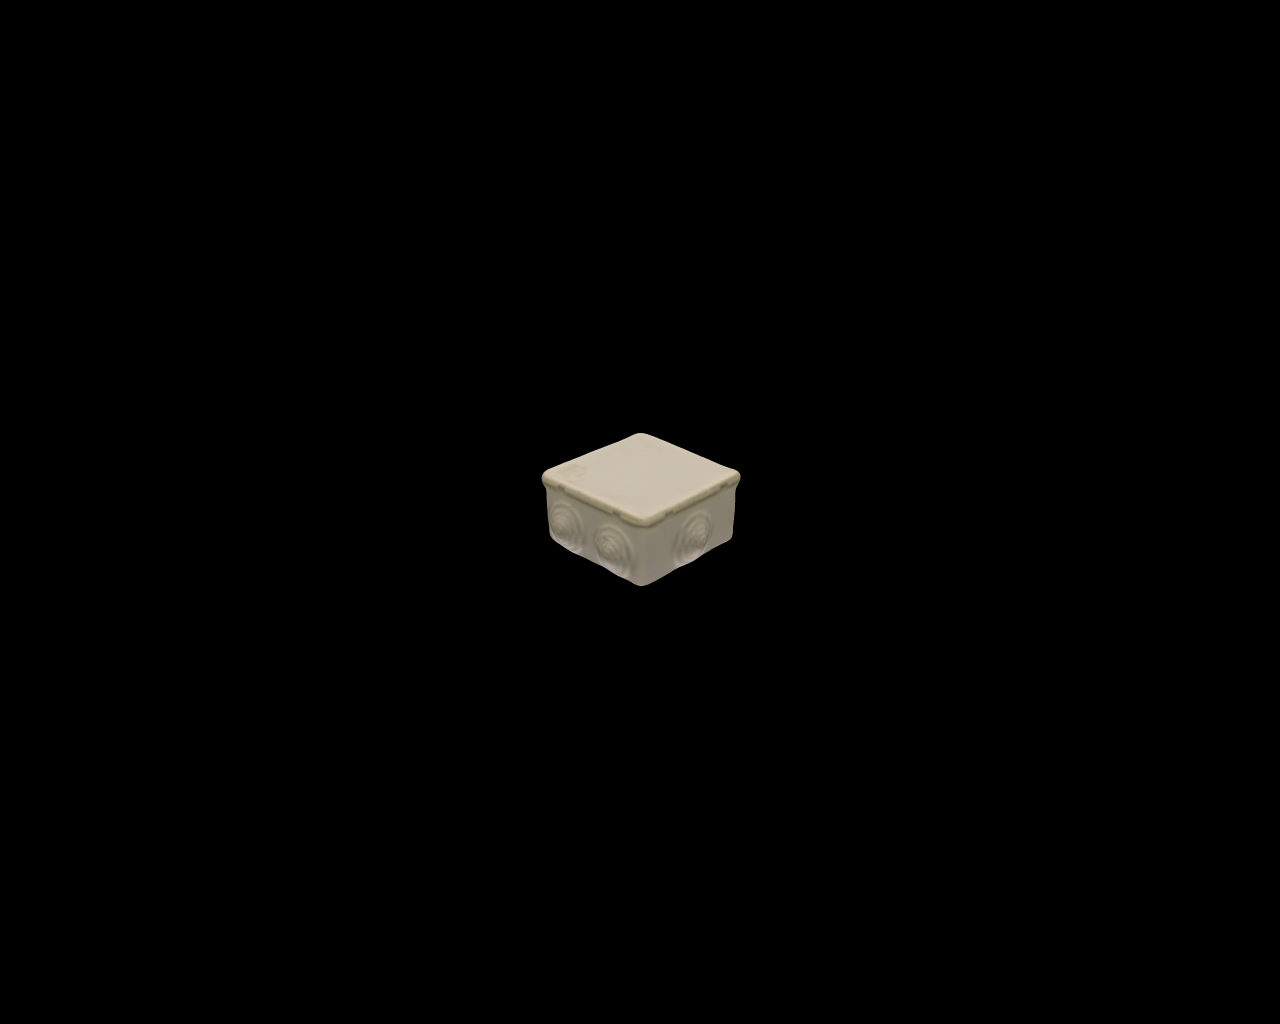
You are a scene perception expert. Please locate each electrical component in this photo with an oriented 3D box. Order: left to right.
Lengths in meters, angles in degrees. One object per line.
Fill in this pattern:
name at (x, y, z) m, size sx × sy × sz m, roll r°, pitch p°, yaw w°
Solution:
electrical component at (0.001, -0.003, 0.650) m, size 0.100 × 0.048 × 0.100 m, roll 25°, pitch 37°, yaw 38°
